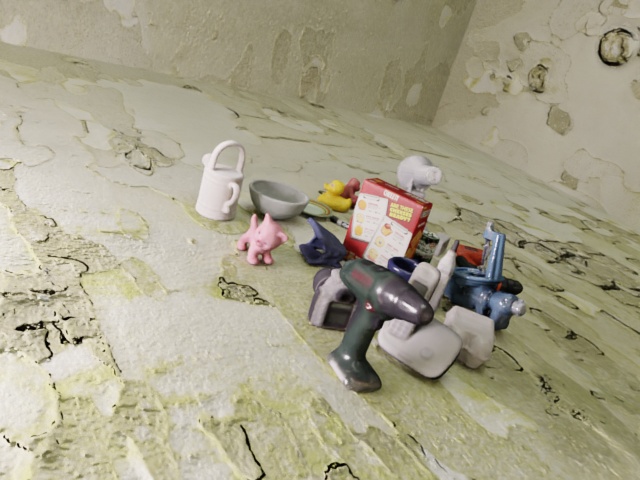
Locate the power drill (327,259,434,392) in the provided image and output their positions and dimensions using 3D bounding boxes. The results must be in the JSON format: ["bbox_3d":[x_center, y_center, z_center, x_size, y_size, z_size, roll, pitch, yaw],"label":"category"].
[{"bbox_3d":[0.088,0.140,0.943,0.076,0.208,0.229,5,25,-29],"label":"power drill"}]

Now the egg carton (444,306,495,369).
[{"bbox_3d":[0.299,0.195,1.163,0.107,0.069,0.150,21,22,9],"label":"egg carton"}]

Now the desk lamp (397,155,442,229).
[{"bbox_3d":[0.310,-0.150,1.809,0.118,0.213,0.203,12,22,-15],"label":"desk lamp"}]

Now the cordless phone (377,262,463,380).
[{"bbox_3d":[0.198,0.146,1.045,0.147,0.185,0.094,30,24,27],"label":"cordless phone"}]

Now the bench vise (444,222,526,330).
[{"bbox_3d":[0.397,0.083,1.306,0.206,0.220,0.122,31,25,31],"label":"bench vise"}]

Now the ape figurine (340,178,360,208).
[{"bbox_3d":[0.101,-0.152,1.817,0.076,0.092,0.078,15,22,-7],"label":"ape figurine"}]

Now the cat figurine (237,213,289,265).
[{"bbox_3d":[-0.124,-0.010,1.262,0.067,0.118,0.127,1,27,-35],"label":"cat figurine"}]

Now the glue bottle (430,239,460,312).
[{"bbox_3d":[0.278,0.077,1.291,0.037,0.173,0.078,22,22,10],"label":"glue bottle"}]

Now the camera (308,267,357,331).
[{"bbox_3d":[0.047,0.105,1.141,0.143,0.101,0.136,10,23,-18],"label":"camera"}]

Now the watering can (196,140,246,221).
[{"bbox_3d":[-0.245,-0.158,1.421,0.172,0.194,0.101,28,24,24],"label":"watering can"}]

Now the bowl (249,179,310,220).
[{"bbox_3d":[-0.116,-0.100,1.544,0.167,0.075,0.167,15,22,-6],"label":"bowl"}]

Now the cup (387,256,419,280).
[{"bbox_3d":[0.187,0.093,1.287,0.091,0.095,0.118,25,23,17],"label":"cup"}]

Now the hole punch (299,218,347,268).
[{"bbox_3d":[0.013,0.005,1.369,0.101,0.091,0.108,8,23,-23],"label":"hole punch"}]

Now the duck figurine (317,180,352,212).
[{"bbox_3d":[0.052,-0.140,1.756,0.104,0.086,0.077,20,22,5],"label":"duck figurine"}]
